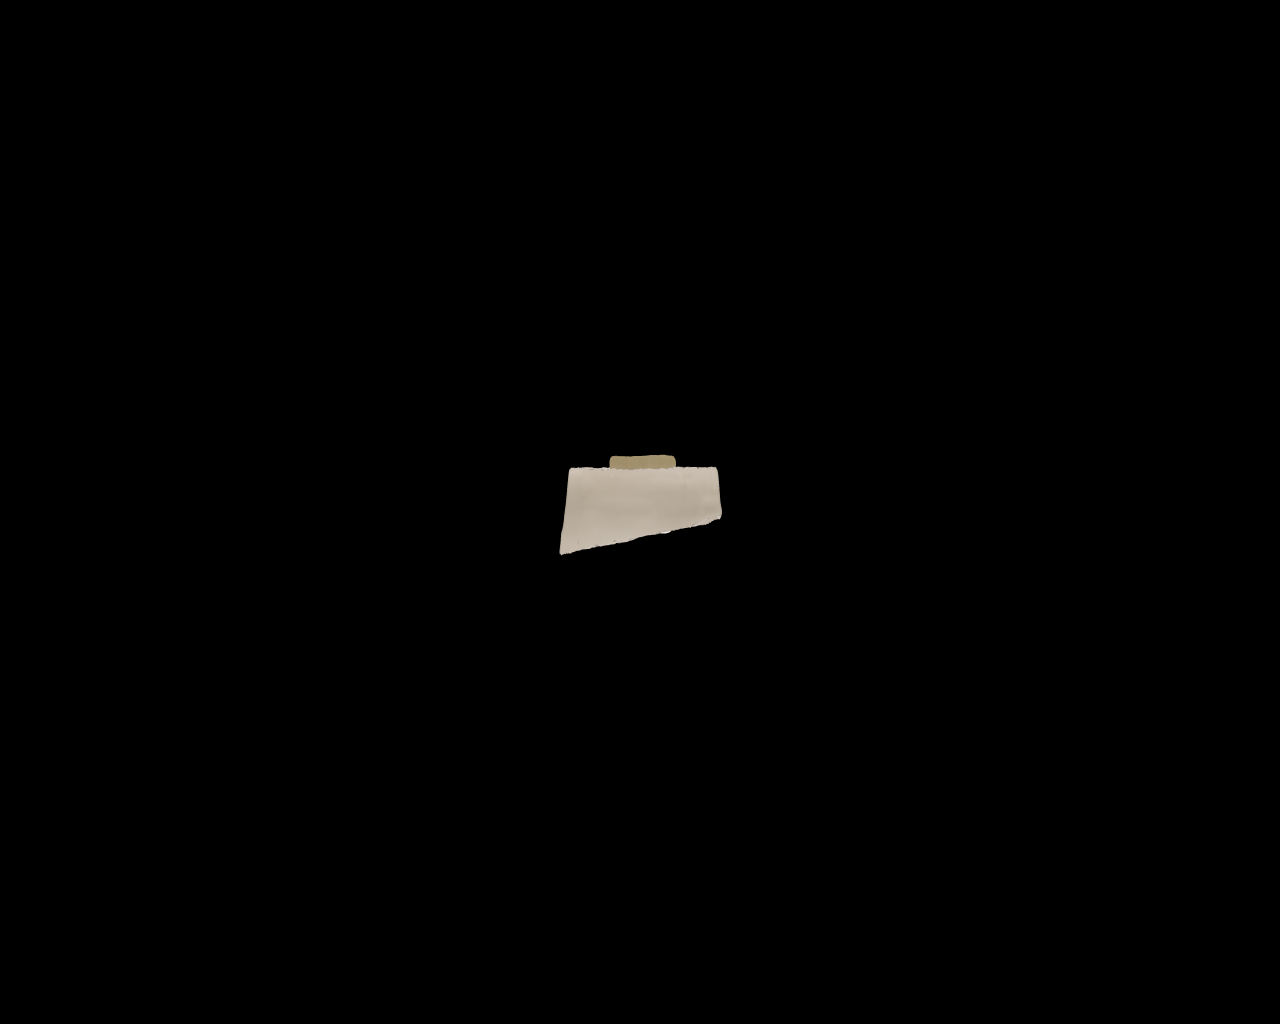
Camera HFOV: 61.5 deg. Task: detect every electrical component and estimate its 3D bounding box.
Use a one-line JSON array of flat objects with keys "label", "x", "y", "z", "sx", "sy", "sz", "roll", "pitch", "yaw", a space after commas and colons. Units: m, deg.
[{"label": "electrical component", "x": 0.001, "y": -0.003, "z": 0.650, "sx": 0.099, "sy": 0.064, "sz": 0.099, "roll": 0, "pitch": 2, "yaw": 0}]
